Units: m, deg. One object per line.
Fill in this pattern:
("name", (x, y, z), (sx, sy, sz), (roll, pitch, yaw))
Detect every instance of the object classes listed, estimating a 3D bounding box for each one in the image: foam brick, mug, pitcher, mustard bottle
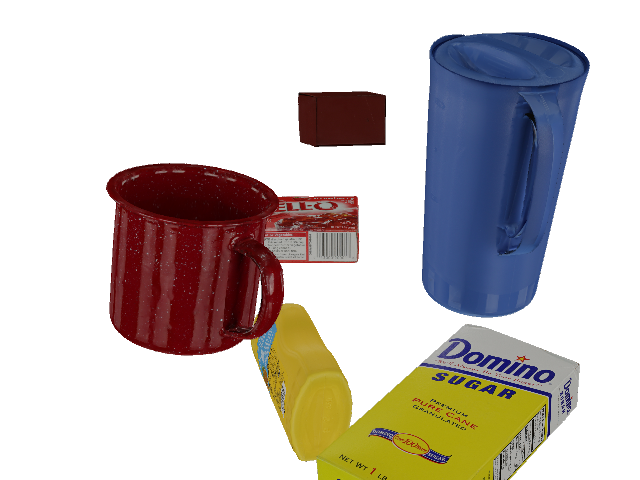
("foam brick", (0.022, -0.123, 1.080), (0.078, 0.051, 0.053), (-3, 13, -20))
("mug", (-0.064, 0.015, 0.583), (0.117, 0.081, 0.093), (24, 27, 34))
("pitcher", (0.155, -0.051, 0.940), (0.145, 0.243, 0.149), (19, 34, 26))
("mustard bottle", (-0.026, 0.115, 1.005), (0.058, 0.096, 0.192), (-5, 27, -17))

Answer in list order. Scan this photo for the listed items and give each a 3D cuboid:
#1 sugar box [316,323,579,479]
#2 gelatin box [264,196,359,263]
("sugar box", (0.088, 0.124, 0.701), (0.093, 0.048, 0.175), (19, 41, 34))
("gelatin box", (-0.015, -0.010, 0.822), (0.089, 0.030, 0.073), (0, 22, 2))
